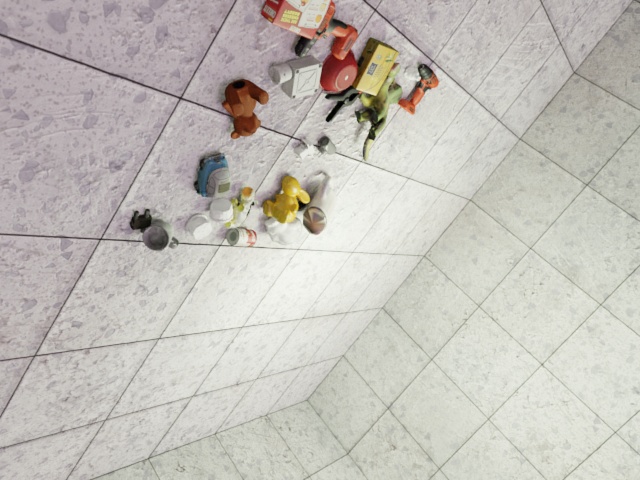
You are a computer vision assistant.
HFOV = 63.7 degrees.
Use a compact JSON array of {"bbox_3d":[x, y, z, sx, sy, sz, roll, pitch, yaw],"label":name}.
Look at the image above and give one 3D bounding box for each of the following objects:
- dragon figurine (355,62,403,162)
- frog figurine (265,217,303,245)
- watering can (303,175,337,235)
[{"bbox_3d":[0.249,-0.506,1.988,0.246,0.123,0.400,-41,155,-25],"label":"dragon figurine"},{"bbox_3d":[-0.144,-0.047,2.055,0.137,0.124,0.158,-26,165,7],"label":"frog figurine"},{"bbox_3d":[0.007,-0.108,2.148,0.339,0.104,0.229,94,17,-49],"label":"watering can"}]
